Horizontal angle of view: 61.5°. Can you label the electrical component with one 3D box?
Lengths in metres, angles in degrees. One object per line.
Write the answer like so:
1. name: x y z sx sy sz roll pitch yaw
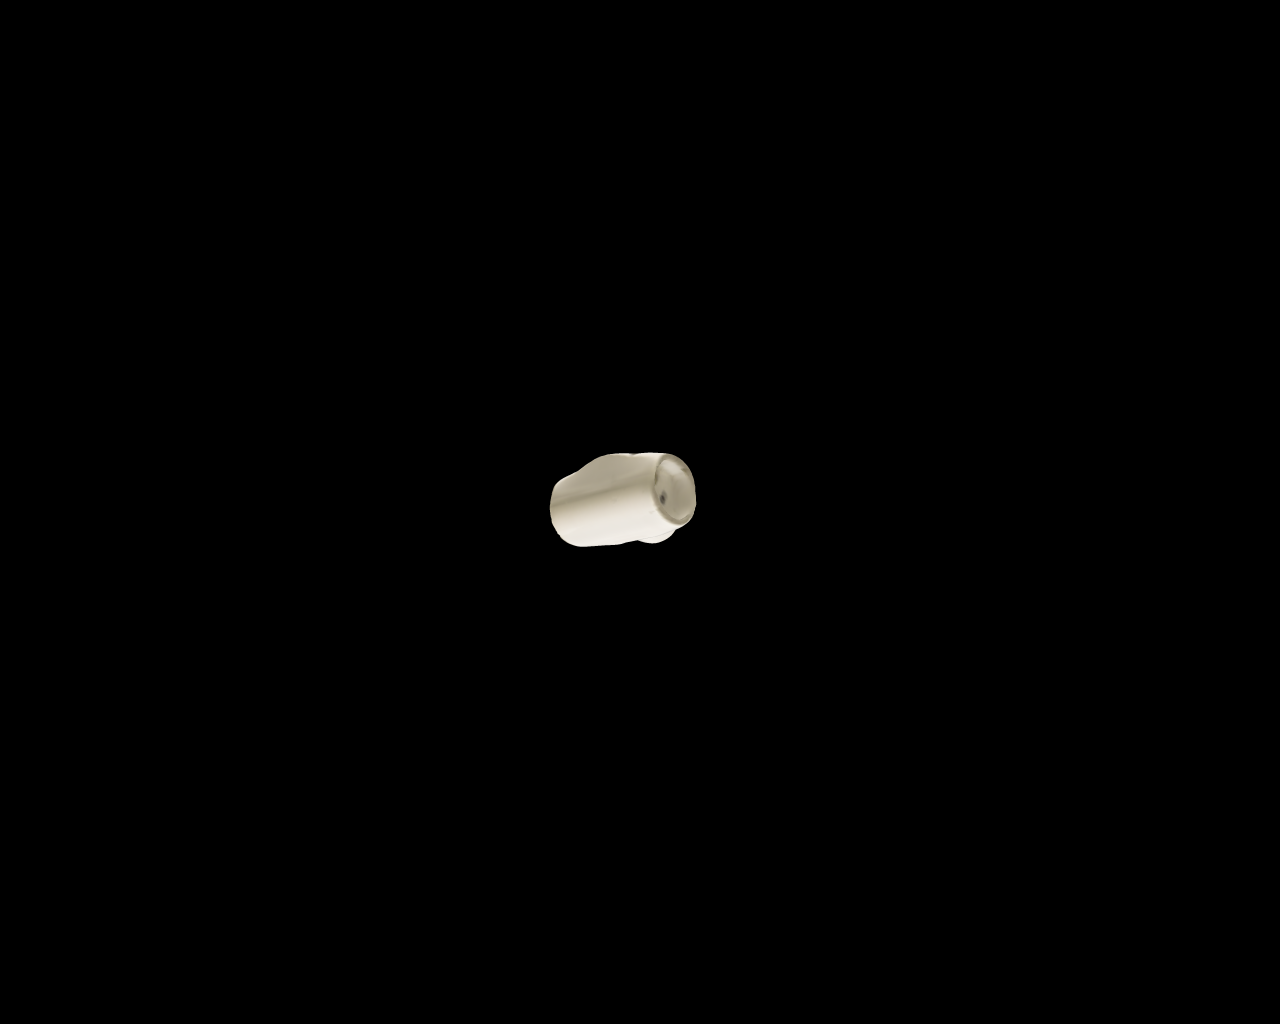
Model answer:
1. electrical component: 0.001 -0.003 0.650 0.077 0.043 0.079 -13 -22 36
